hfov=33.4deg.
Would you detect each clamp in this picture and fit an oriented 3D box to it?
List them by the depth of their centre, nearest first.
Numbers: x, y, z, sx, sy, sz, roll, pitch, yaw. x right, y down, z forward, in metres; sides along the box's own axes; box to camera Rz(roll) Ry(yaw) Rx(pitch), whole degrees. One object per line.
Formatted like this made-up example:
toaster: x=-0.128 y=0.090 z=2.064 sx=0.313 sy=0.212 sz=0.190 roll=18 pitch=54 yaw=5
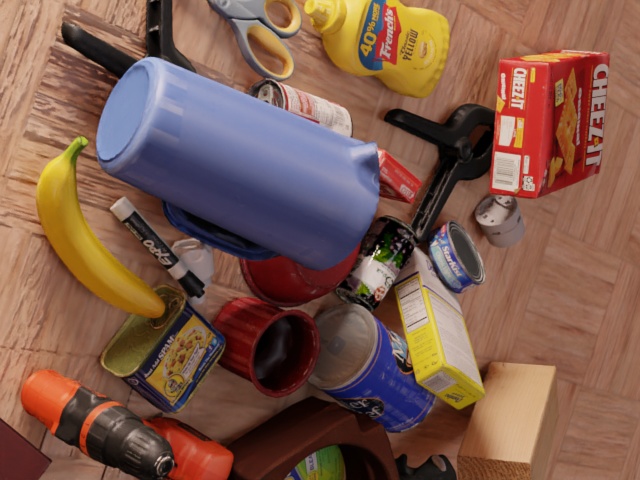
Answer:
clamp: x=-0.150 y=-0.166 z=0.978 sx=0.120 sy=0.039 sz=0.171 roll=-46 pitch=132 yaw=-16
clamp: x=0.156 y=-0.114 z=1.273 sx=0.209 sy=0.036 sz=0.164 roll=-37 pitch=123 yaw=-32

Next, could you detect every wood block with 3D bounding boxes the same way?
wood block: x=0.243 y=0.251 z=1.362 sx=0.205 sy=0.091 sz=0.090 roll=-54 pitch=140 yaw=-56

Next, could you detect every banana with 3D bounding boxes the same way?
banana: x=-0.206 y=0.002 z=0.961 sx=0.037 sy=0.070 sz=0.198 roll=-81 pitch=156 yaw=-53

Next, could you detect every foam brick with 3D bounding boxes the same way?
foam brick: x=-0.287 y=0.188 z=0.944 sx=0.051 sy=0.053 sz=0.078 roll=-51 pitch=131 yaw=-19

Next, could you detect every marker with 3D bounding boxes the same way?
marker: x=-0.151 y=0.009 z=1.011 sx=0.020 sy=0.020 sz=0.121 roll=-47 pitch=107 yaw=-22

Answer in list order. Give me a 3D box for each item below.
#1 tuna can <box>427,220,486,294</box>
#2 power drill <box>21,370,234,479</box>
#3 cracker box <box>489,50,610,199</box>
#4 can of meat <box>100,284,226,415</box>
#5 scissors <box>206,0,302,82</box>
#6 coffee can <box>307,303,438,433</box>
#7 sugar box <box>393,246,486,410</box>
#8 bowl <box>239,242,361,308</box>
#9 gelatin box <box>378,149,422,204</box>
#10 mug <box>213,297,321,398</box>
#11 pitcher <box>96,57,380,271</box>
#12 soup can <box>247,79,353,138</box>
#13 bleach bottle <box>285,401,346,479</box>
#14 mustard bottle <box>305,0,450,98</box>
tuna can: x=0.165 y=0.021 z=1.290 sx=0.086 sy=0.034 sz=0.086 roll=45 pitch=28 yaw=-33
power drill: x=-0.161 y=0.187 z=0.982 sx=0.057 sy=0.185 sz=0.187 roll=-61 pitch=142 yaw=-9
cracker box: x=0.291 y=-0.149 z=1.332 sx=0.213 sy=0.072 sz=0.164 roll=-19 pitch=115 yaw=-53
can of meat: x=-0.150 y=0.109 z=1.045 sx=0.102 sy=0.058 sz=0.084 roll=-55 pitch=133 yaw=-17
scissors: x=-0.084 y=-0.239 z=1.032 sx=0.201 sy=0.016 sz=0.096 roll=47 pitch=59 yaw=-31
coffee can: x=0.057 y=0.147 z=1.212 sx=0.140 sy=0.103 sz=0.103 roll=39 pitch=75 yaw=-42
sugar box: x=0.133 y=0.099 z=1.235 sx=0.048 sy=0.176 sz=0.093 roll=-33 pitch=135 yaw=21
bowl: x=-0.008 y=0.001 z=1.145 sx=0.161 sy=0.055 sz=0.162 roll=-14 pitch=112 yaw=-39
gelatin box: x=0.055 y=-0.073 z=1.156 sx=0.073 sy=0.089 sz=0.030 roll=37 pitch=77 yaw=-42
mug: x=-0.052 y=0.108 z=1.115 sx=0.117 sy=0.082 sz=0.093 roll=4 pitch=99 yaw=-43
pitcher: x=-0.080 y=-0.063 z=0.968 sx=0.242 sy=0.145 sz=0.149 roll=22 pitch=89 yaw=-33
soup can: x=-0.023 y=-0.118 z=1.086 sx=0.102 sy=0.069 sz=0.068 roll=13 pitch=93 yaw=-44
bleach bottle: x=-0.072 y=0.263 z=1.157 sx=0.250 sy=0.068 sz=0.102 roll=-20 pitch=113 yaw=-35
mustard bottle: x=0.057 y=-0.220 z=1.137 sx=0.191 sy=0.058 sz=0.096 roll=13 pitch=94 yaw=-43
